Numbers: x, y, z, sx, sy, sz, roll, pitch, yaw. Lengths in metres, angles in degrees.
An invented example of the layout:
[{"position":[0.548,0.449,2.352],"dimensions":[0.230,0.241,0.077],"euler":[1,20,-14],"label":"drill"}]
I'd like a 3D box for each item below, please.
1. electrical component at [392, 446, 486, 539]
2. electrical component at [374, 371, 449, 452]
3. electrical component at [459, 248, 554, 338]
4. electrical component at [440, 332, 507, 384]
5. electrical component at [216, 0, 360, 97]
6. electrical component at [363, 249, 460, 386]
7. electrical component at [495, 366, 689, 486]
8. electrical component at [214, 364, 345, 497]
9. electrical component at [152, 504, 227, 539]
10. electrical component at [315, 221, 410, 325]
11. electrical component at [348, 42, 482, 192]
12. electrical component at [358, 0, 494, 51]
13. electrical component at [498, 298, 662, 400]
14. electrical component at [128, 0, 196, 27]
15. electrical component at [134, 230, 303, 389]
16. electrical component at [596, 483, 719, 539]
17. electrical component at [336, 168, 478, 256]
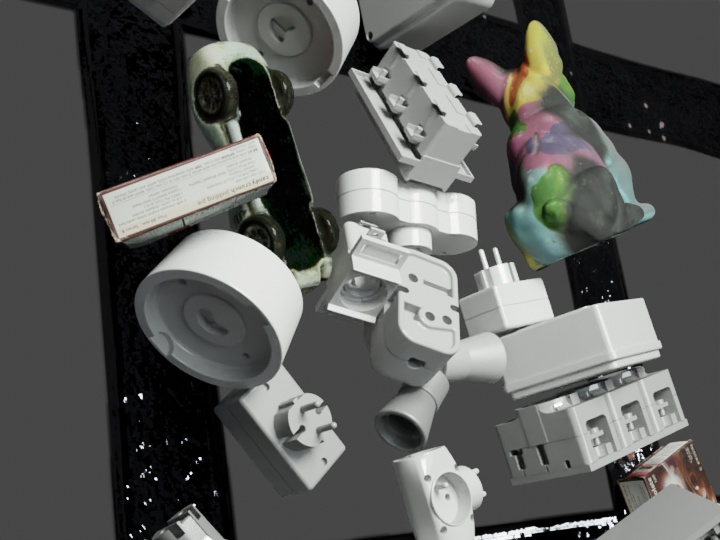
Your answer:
[{"position":[0.070,0.177,0.844],"dimensions":[0.079,0.044,0.077],"euler":[-11,80,-42],"label":"electrical component"},{"position":[0.044,0.106,0.854],"dimensions":[0.044,0.044,0.065],"euler":[50,44,-13],"label":"electrical component"},{"position":[0.124,0.017,0.950],"dimensions":[0.066,0.047,0.076],"euler":[-7,77,-41],"label":"electrical component"},{"position":[0.084,0.075,0.900],"dimensions":[0.065,0.044,0.044],"euler":[-1,74,-35],"label":"electrical component"},{"position":[-0.052,-0.199,0.851],"dimensions":[0.108,0.108,0.060],"euler":[47,43,-16],"label":"electrical component"},{"position":[0.040,0.040,0.846],"dimensions":[0.054,0.059,0.095],"euler":[21,44,-19],"label":"electrical component"},{"position":[0.202,0.132,0.942],"dimensions":[0.150,0.089,0.061],"euler":[-12,82,-42],"label":"electrical component"},{"position":[-0.045,0.108,0.753],"dimensions":[0.083,0.076,0.047],"euler":[54,48,-10],"label":"electrical component"},{"position":[-0.107,0.181,0.698],"dimensions":[0.046,0.040,0.040],"euler":[51,48,-4],"label":"electrical component"},{"position":[0.000,0.000,0.837],"dimensions":[0.042,0.081,0.063],"euler":[19,36,-22],"label":"electrical component"},{"position":[0.049,-0.132,0.902],"dimensions":[0.079,0.063,0.121],"euler":[12,37,-37],"label":"electrical component"},{"position":[0.055,-0.249,0.954],"dimensions":[0.057,0.113,0.078],"euler":[2,72,-43],"label":"electrical component"},{"position":[0.188,0.067,0.930],"dimensions":[0.109,0.109,0.056],"euler":[-3,73,-54],"label":"electrical component"},{"position":[-0.145,-0.242,0.818],"dimensions":[0.062,0.061,0.096],"euler":[36,53,-24],"label":"electrical component"},{"position":[-0.091,0.022,0.731],"dimensions":[0.108,0.108,0.060],"euler":[45,44,-17],"label":"electrical component"},{"position":[0.234,0.252,0.879],"dimensions":[0.150,0.089,0.061],"euler":[-34,98,-10],"label":"electrical component"},{"position":[0.041,-0.031,0.896],"dimensions":[0.138,0.052,0.073],"euler":[13,65,-36],"label":"electrical component"}]
